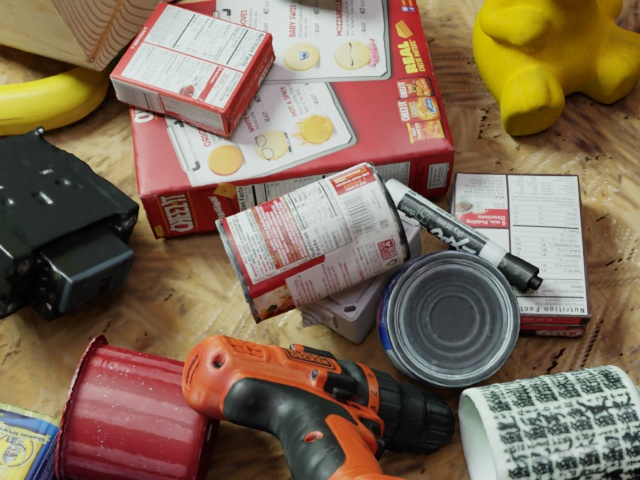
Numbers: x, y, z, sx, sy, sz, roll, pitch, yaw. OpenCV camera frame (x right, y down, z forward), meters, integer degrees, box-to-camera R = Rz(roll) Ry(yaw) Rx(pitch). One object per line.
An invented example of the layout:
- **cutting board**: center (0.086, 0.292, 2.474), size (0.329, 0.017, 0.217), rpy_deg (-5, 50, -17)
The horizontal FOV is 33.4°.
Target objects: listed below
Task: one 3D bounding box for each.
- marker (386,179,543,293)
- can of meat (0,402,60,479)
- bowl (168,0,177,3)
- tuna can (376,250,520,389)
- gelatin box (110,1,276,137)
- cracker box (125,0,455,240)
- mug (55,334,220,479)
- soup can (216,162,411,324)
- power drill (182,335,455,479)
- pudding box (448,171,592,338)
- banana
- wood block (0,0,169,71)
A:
- **marker**: center (0.092, -0.002, 0.696), size (0.121, 0.020, 0.020), rpy_deg (33, 67, 20)
- **can of meat**: center (-0.208, 0.143, 0.639), size (0.102, 0.057, 0.084), rpy_deg (13, 48, 7)
- **bowl**: center (-0.155, -0.265, 0.868), size (0.162, 0.055, 0.162), rpy_deg (0, 62, 1)
- **tuna can**: center (0.079, 0.049, 0.661), size (0.086, 0.034, 0.086), rpy_deg (0, 85, -5)
- **gelatin box**: center (-0.084, -0.116, 0.720), size (0.089, 0.030, 0.073), rpy_deg (19, 62, 14)
- **cracker box**: center (-0.025, -0.097, 0.764), size (0.213, 0.072, 0.164), rpy_deg (-9, 60, -2)
- **mug**: center (-0.108, 0.123, 0.646), size (0.081, 0.093, 0.117), rpy_deg (12, 93, 2)
- **soup can**: center (-0.004, 0.001, 0.648), size (0.102, 0.068, 0.068), rpy_deg (-22, 63, -3)
- **power drill**: center (0.032, 0.119, 0.574), size (0.184, 0.188, 0.057), rpy_deg (15, 101, -29)
- **pudding box**: center (0.133, 0.009, 0.722), size (0.090, 0.039, 0.113), rpy_deg (2, 64, 3)
- **banana**: center (-0.244, -0.107, 0.798), size (0.197, 0.037, 0.069), rpy_deg (-6, 45, -3)
- **wood block**: center (-0.218, -0.200, 0.774), size (0.206, 0.090, 0.090), rpy_deg (20, 61, 36)
